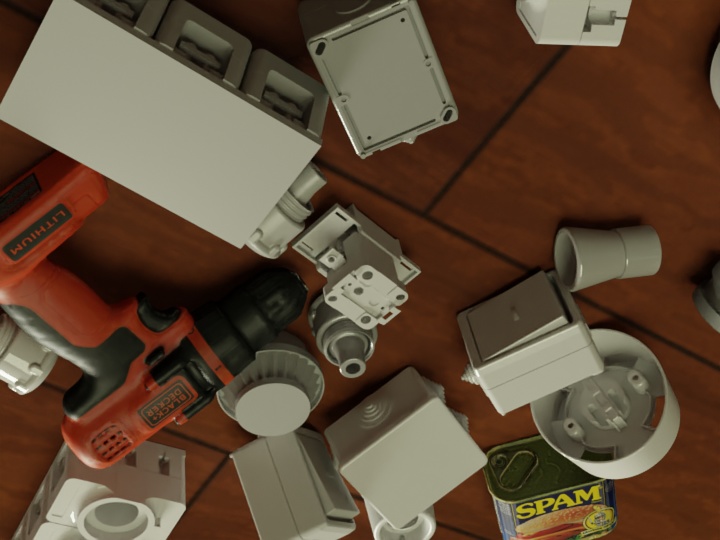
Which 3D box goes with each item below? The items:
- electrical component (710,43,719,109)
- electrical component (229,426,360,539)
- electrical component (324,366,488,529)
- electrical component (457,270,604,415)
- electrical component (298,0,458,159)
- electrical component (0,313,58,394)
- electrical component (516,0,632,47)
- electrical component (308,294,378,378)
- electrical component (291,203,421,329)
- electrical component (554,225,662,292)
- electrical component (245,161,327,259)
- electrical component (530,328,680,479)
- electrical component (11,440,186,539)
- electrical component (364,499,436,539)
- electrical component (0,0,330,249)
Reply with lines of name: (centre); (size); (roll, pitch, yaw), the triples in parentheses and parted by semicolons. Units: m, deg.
electrical component: (0.265, -0.120, 0.646); (0.108, 0.060, 0.108); (-5, 129, -6)
electrical component: (-0.048, 0.155, 0.793); (0.061, 0.096, 0.062); (-28, 157, 12)
electrical component: (0.033, 0.131, 0.801); (0.100, 0.048, 0.099); (-37, 127, 1)
electrical component: (0.111, 0.051, 0.754); (0.096, 0.061, 0.061); (-26, 128, 10)
electrical component: (0.012, -0.114, 0.604); (0.062, 0.061, 0.096); (-22, 128, 6)
electrical component: (-0.231, 0.049, 0.703); (0.062, 0.048, 0.048); (35, 116, -24)
electrical component: (0.117, -0.172, 0.584); (0.056, 0.050, 0.089); (0, 128, -10)
electrical component: (-0.009, 0.045, 0.727); (0.048, 0.062, 0.048); (-5, 129, -6)
electrical component: (0.000, 0.000, 0.692); (0.042, 0.063, 0.081); (-40, 125, 22)
electrical component: (0.170, -0.011, 0.730); (0.065, 0.044, 0.044); (-6, 129, -12)
electrical component: (-0.049, -0.041, 0.664); (0.062, 0.048, 0.048); (-40, 125, 12)
electrical component: (0.181, 0.100, 0.786); (0.099, 0.099, 0.064); (-32, 133, 15)
electrical component: (-0.202, 0.197, 0.814); (0.089, 0.061, 0.150); (19, 122, -24)
electrical component: (0.032, 0.190, 0.860); (0.055, 0.047, 0.055); (-5, 129, -6)
electrical component: (-0.103, -0.092, 0.583); (0.150, 0.061, 0.089); (29, 128, -18)
